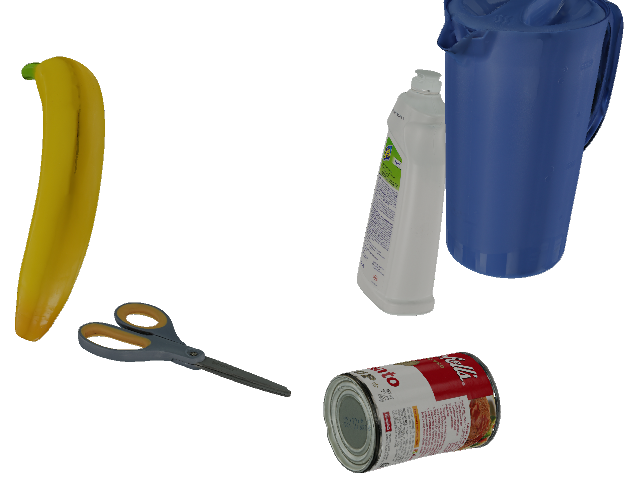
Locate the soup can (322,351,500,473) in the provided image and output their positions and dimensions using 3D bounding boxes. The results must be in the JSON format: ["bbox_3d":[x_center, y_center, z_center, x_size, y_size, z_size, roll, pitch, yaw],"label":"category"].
[{"bbox_3d":[0.061,0.116,0.726,0.102,0.068,0.069,-6,3,-30],"label":"soup can"}]

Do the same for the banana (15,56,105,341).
[{"bbox_3d":[-0.155,-0.039,0.639,0.037,0.198,0.070,14,-34,-31],"label":"banana"}]

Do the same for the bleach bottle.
[{"bbox_3d":[0.097,-0.053,1.135,0.068,0.251,0.103,-1,23,-23],"label":"bleach bottle"}]

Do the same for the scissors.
[{"bbox_3d":[-0.118,0.096,0.970,0.202,0.016,0.096,10,28,4],"label":"scissors"}]

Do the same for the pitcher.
[{"bbox_3d":[0.177,-0.096,0.927,0.149,0.243,0.145,6,32,11],"label":"pitcher"}]
